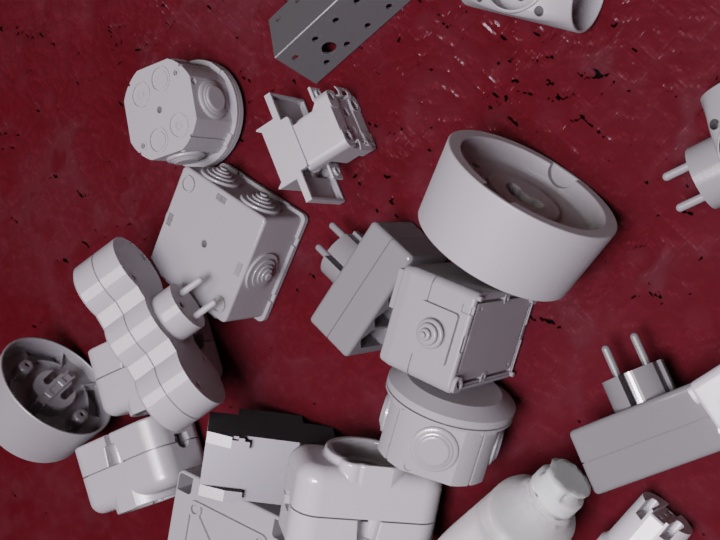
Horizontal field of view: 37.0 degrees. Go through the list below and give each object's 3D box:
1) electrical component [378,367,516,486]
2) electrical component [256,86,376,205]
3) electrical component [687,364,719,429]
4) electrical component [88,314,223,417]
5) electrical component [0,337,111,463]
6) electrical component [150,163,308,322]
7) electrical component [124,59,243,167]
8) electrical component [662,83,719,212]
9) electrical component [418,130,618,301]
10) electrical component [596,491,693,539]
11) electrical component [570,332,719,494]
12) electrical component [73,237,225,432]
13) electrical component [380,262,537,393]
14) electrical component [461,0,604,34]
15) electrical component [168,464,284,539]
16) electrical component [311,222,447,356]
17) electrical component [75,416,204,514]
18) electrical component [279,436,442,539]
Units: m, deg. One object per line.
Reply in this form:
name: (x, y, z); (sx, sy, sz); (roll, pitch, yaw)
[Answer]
electrical component: (0.051, 0.092, 0.661); (0.080, 0.080, 0.051); (26, 111, 30)
electrical component: (-0.028, -0.088, 0.727); (0.064, 0.042, 0.081); (-28, 77, 30)
electrical component: (0.215, 0.065, 0.538); (0.061, 0.096, 0.061); (-40, 70, 28)
electrical component: (-0.154, 0.074, 0.813); (0.095, 0.054, 0.059); (-24, 79, 32)
electrical component: (-0.247, 0.101, 0.851); (0.064, 0.099, 0.099); (-45, 68, 34)
electrical component: (-0.097, -0.020, 0.773); (0.100, 0.048, 0.099); (33, 110, 27)
electrical component: (-0.130, -0.115, 0.789); (0.080, 0.051, 0.080); (2, 93, 34)
electrical component: (0.201, -0.057, 0.573); (0.079, 0.044, 0.077); (-27, 77, 32)
electrical component: (0.085, -0.026, 0.618); (0.108, 0.108, 0.060); (42, 119, 25)
electrical component: (0.161, 0.155, 0.614); (0.040, 0.040, 0.046); (42, 108, 25)
electrical component: (0.161, 0.074, 0.604); (0.083, 0.047, 0.075); (-29, 76, 31)
electrical component: (-0.132, 0.034, 0.742); (0.074, 0.052, 0.138); (-35, 79, 11)
electrical component: (0.054, 0.031, 0.645); (0.061, 0.096, 0.061); (23, 105, 31)
electrical component: (0.106, -0.186, 0.631); (0.077, 0.044, 0.079); (23, 104, 31)
electrical component: (-0.082, 0.204, 0.769); (0.109, 0.056, 0.108); (17, 102, 32)
electrical component: (0.000, 0.000, 0.710); (0.076, 0.047, 0.083); (44, 115, 25)
electrical component: (-0.166, 0.150, 0.825); (0.095, 0.054, 0.059); (-26, 78, 32)
electrical component: (0.001, 0.144, 0.687); (0.054, 0.095, 0.059); (-140, 59, -72)
